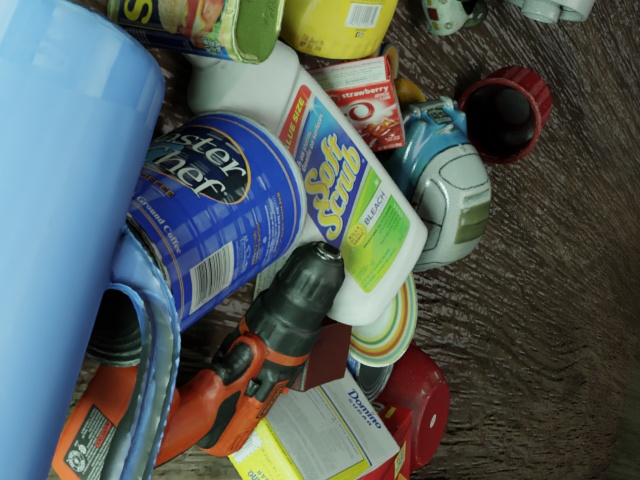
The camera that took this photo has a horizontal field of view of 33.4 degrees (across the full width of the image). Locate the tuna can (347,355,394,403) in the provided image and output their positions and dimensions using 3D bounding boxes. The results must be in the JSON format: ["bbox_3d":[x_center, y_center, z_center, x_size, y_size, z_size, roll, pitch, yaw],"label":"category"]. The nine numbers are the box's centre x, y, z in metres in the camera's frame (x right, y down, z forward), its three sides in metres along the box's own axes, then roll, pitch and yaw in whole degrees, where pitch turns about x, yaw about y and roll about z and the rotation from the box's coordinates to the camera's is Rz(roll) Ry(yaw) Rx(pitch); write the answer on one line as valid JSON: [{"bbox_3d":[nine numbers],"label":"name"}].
[{"bbox_3d":[0.040,0.107,0.996,0.086,0.034,0.086,-38,135,-52],"label":"tuna can"}]

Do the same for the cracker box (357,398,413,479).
[{"bbox_3d":[0.025,0.279,1.008,0.164,0.072,0.214,-43,140,-49],"label":"cracker box"}]

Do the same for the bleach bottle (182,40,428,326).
[{"bbox_3d":[-0.019,-0.049,0.724,0.102,0.068,0.250,-56,133,-17],"label":"bleach bottle"}]

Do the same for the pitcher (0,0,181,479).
[{"bbox_3d":[-0.144,0.021,0.462,0.149,0.145,0.243,43,61,-58],"label":"pitcher"}]

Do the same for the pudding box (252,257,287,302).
[{"bbox_3d":[-0.005,0.001,0.836,0.089,0.039,0.113,-4,104,-56],"label":"pudding box"}]

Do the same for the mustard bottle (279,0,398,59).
[{"bbox_3d":[0.036,-0.219,0.726,0.096,0.058,0.192,-8,132,-45],"label":"mustard bottle"}]

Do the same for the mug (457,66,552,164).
[{"bbox_3d":[0.193,-0.129,1.141,0.117,0.093,0.081,-55,173,34],"label":"mug"}]

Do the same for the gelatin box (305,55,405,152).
[{"bbox_3d":[0.013,-0.093,0.778,0.073,0.089,0.030,69,14,-53],"label":"gelatin box"}]

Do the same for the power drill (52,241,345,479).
[{"bbox_3d":[-0.070,0.088,0.677,0.187,0.057,0.185,-17,142,-57],"label":"power drill"}]

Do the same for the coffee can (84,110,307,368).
[{"bbox_3d":[-0.085,-0.005,0.607,0.140,0.103,0.103,-38,135,-52],"label":"coffee can"}]

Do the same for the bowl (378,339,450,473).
[{"bbox_3d":[0.095,0.185,1.122,0.161,0.055,0.162,-38,135,-53],"label":"bowl"}]

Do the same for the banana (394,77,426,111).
[{"bbox_3d":[0.078,-0.072,0.960,0.069,0.037,0.198,-62,159,-45],"label":"banana"}]

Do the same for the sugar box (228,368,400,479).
[{"bbox_3d":[-0.007,0.160,0.860,0.048,0.093,0.176,-40,164,20],"label":"sugar box"}]

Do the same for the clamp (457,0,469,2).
[{"bbox_3d":[0.117,-0.294,0.909,0.120,0.039,0.171,49,48,-27],"label":"clamp"}]

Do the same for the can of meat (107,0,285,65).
[{"bbox_3d":[-0.065,-0.152,0.596,0.057,0.084,0.102,-11,112,-62],"label":"can of meat"}]

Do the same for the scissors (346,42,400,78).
[{"bbox_3d":[0.034,-0.088,0.908,0.096,0.016,0.202,-13,115,-62],"label":"scissors"}]

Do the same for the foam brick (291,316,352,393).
[{"bbox_3d":[-0.015,0.085,0.854,0.078,0.051,0.053,-3,104,-64],"label":"foam brick"}]
